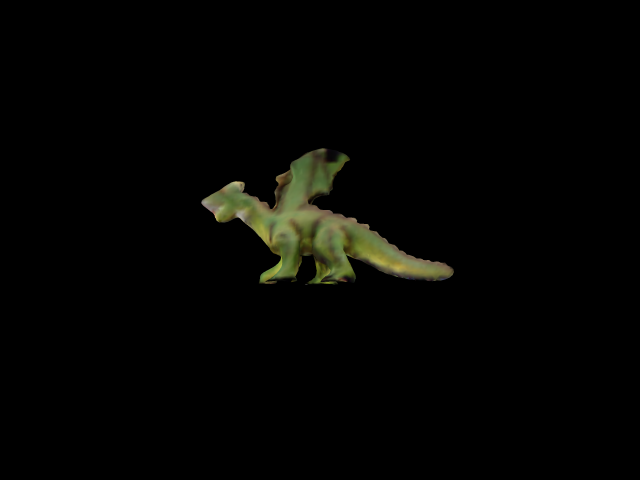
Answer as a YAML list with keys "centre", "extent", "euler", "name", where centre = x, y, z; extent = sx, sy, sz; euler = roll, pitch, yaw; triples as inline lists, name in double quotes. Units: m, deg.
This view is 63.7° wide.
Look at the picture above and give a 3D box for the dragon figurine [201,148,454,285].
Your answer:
- centre: [0.003, -0.043, 0.850]
  extent: [0.410, 0.246, 0.121]
  euler: [-2, -15, 9]
  name: "dragon figurine"
